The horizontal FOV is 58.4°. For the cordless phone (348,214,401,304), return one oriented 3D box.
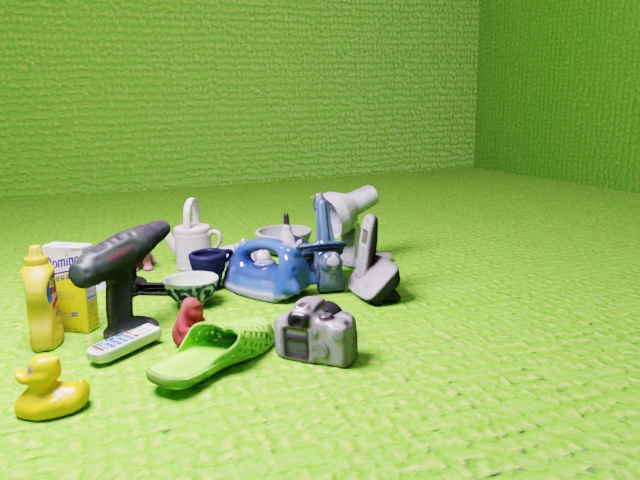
[{"bbox_3d":[0.121,0.040,1.283,0.094,0.185,0.147,-7,15,-21],"label":"cordless phone"}]

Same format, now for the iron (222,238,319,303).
[{"bbox_3d":[-0.135,0.056,1.339,0.257,0.141,0.119,6,16,30],"label":"iron"}]

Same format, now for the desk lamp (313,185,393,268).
[{"bbox_3d":[0.088,-0.036,1.547,0.204,0.214,0.117,-11,16,-34],"label":"desk lamp"}]

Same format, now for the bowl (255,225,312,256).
[{"bbox_3d":[-0.106,0.005,1.691,0.167,0.075,0.167,-1,13,1],"label":"bowl"}]

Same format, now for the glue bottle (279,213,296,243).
[{"bbox_3d":[-0.081,0.017,1.427,0.037,0.173,0.078,-7,14,-20],"label":"glue bottle"}]

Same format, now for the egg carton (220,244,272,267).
[{"bbox_3d":[-0.200,0.051,1.520,0.149,0.069,0.107,11,19,43],"label":"egg carton"}]

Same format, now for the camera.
[{"bbox_3d":[0.007,0.149,1.022,0.142,0.101,0.137,4,15,23],"label":"camera"}]

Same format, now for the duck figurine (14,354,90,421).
[{"bbox_3d":[-0.396,0.210,0.842,0.104,0.086,0.077,-4,14,-9],"label":"duck figurine"}]

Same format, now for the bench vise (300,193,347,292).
[{"bbox_3d":[0.023,0.003,1.374,0.122,0.220,0.206,-9,15,-27],"label":"bench vise"}]

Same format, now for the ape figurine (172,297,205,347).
[{"bbox_3d":[-0.236,0.151,1.057,0.076,0.092,0.078,4,14,20],"label":"ape figurine"}]

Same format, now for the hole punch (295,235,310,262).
[{"bbox_3d":[-0.056,0.029,1.551,0.101,0.091,0.109,2,14,12],"label":"hole punch"}]

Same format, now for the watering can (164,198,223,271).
[{"bbox_3d":[-0.355,-0.018,1.558,0.173,0.194,0.100,-5,14,-13],"label":"watering can"}]

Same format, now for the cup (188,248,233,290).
[{"bbox_3d":[-0.258,0.072,1.387,0.118,0.095,0.091,-14,19,-43],"label":"cup"}]

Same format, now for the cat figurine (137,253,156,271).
[{"bbox_3d":[-0.490,0.023,1.566,0.067,0.118,0.127,-4,14,-11],"label":"cat figurine"}]

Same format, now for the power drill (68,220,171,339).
[{"bbox_3d":[-0.374,0.080,1.119,0.075,0.208,0.230,6,16,29],"label":"power drill"}]
